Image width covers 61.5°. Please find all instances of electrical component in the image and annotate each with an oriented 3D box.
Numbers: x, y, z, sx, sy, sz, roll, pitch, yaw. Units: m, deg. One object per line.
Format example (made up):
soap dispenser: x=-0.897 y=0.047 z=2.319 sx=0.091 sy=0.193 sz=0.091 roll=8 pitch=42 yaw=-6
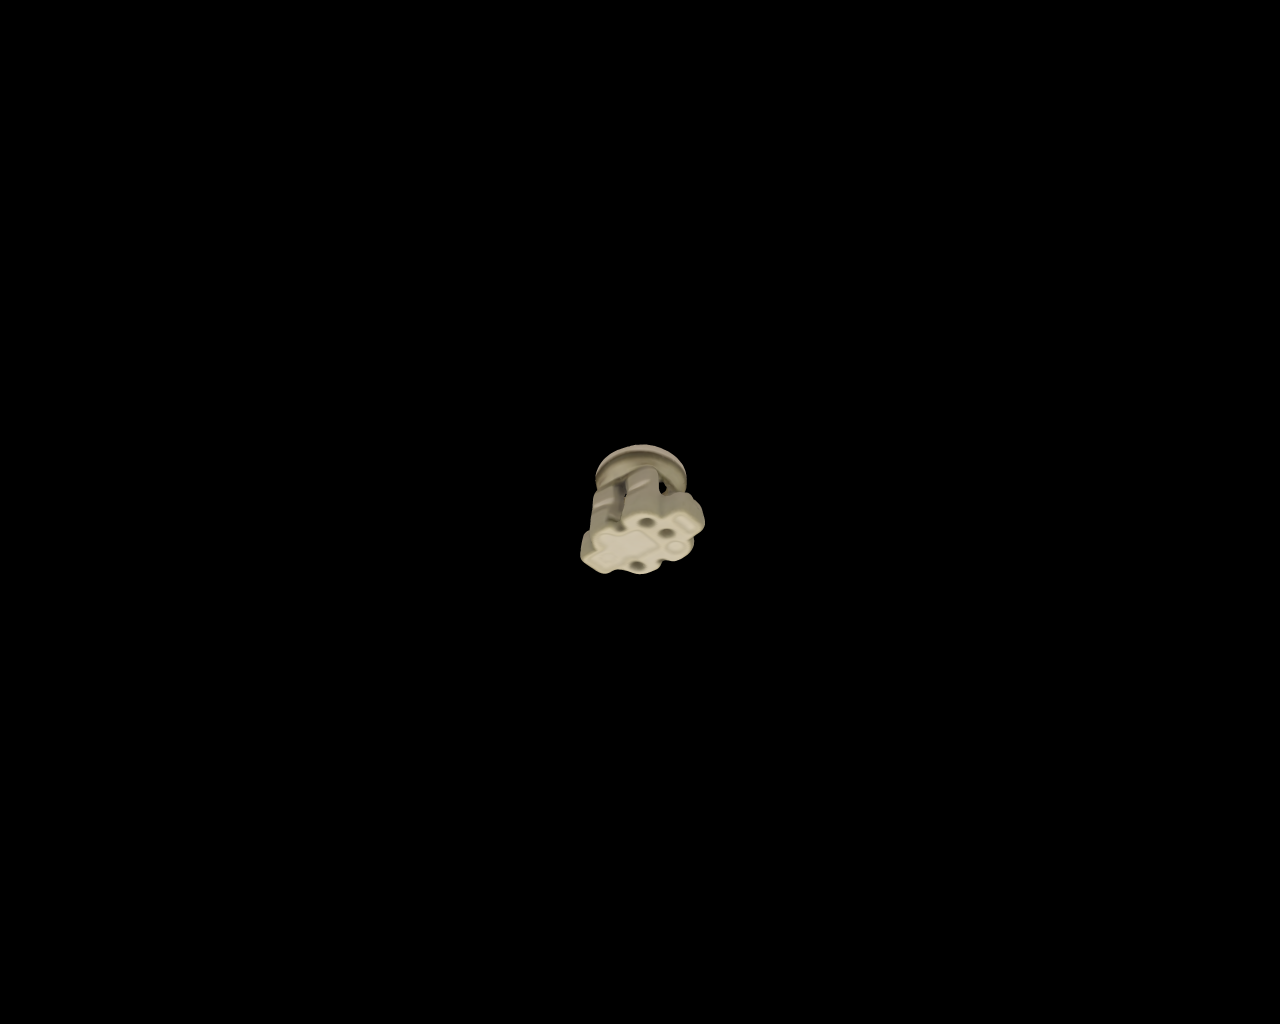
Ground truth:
electrical component: x=0.001 y=-0.003 z=0.650 sx=0.078 sy=0.057 sz=0.058 roll=-25 pitch=-45 yaw=28
